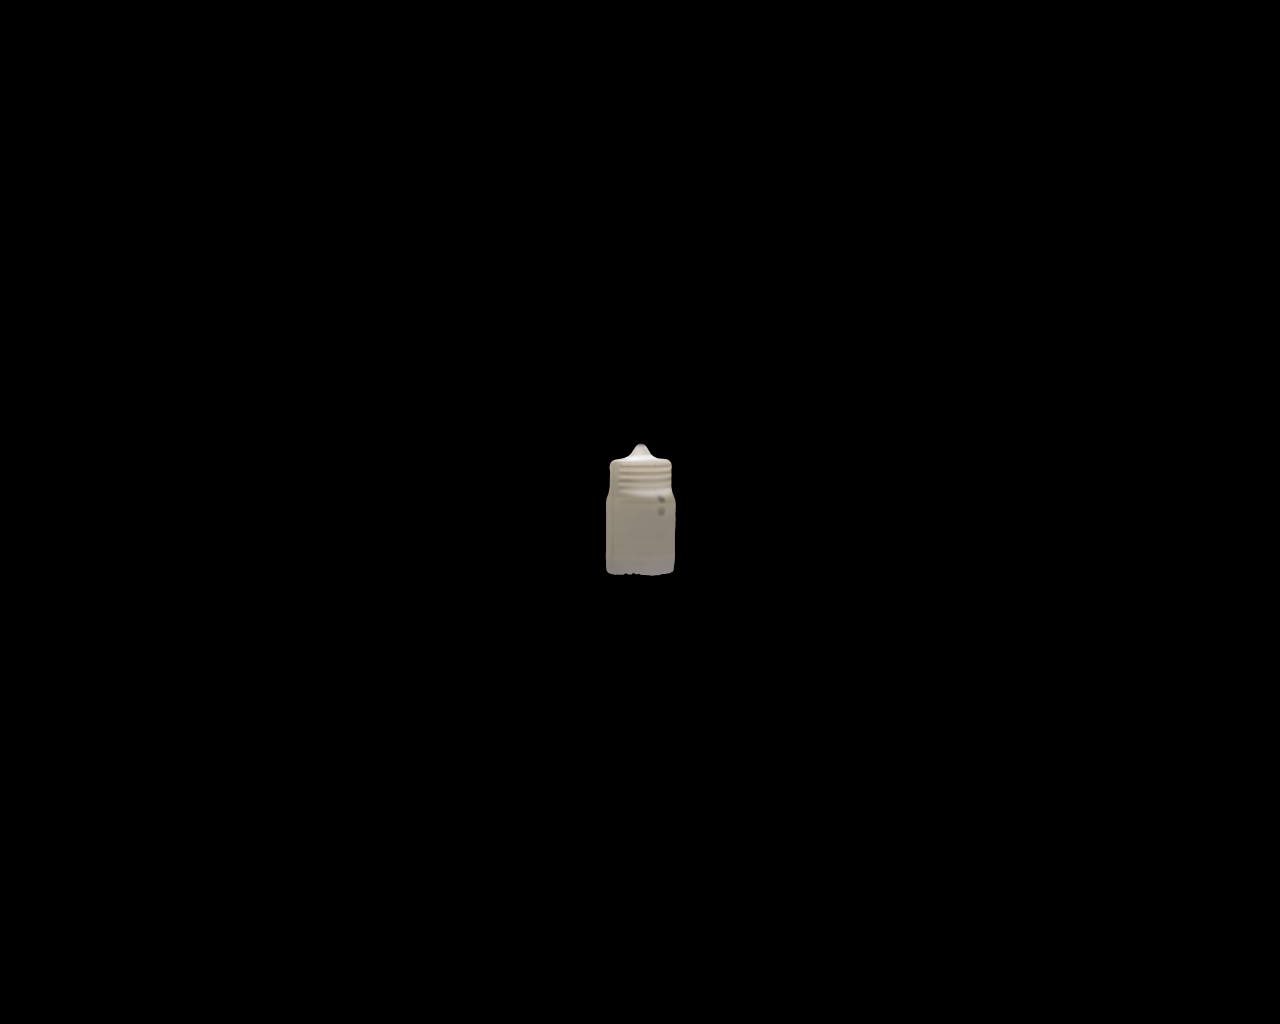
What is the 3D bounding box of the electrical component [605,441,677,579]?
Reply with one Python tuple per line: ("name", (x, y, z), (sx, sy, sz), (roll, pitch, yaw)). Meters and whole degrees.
("electrical component", (0.001, -0.003, 0.650), (0.043, 0.081, 0.043), (0, 5, 0))
